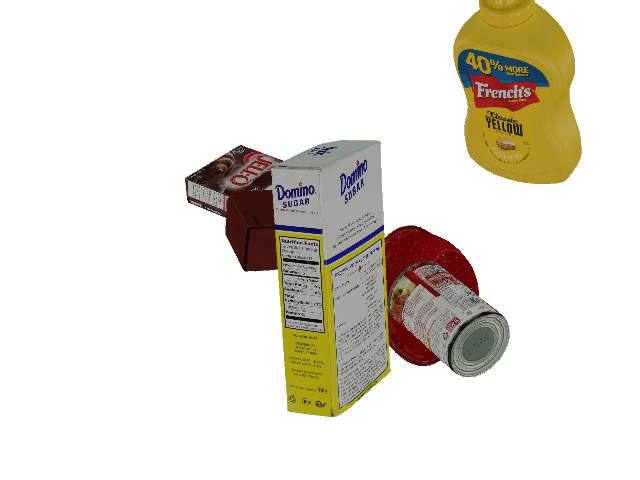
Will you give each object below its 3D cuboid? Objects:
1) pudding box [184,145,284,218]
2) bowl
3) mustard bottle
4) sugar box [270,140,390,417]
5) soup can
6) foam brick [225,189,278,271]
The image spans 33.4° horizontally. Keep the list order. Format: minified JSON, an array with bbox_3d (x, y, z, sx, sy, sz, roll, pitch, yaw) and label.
[{"bbox_3d":[-0.095,-0.069,1.296,0.090,0.039,0.113,21,39,28],"label":"pudding box"},{"bbox_3d":[0.130,0.059,1.199,0.055,0.162,0.161,-12,-8,43],"label":"bowl"},{"bbox_3d":[0.154,-0.132,0.847,0.096,0.058,0.191,21,-33,31],"label":"mustard bottle"},{"bbox_3d":[0.009,0.024,0.742,0.048,0.176,0.093,3,16,28],"label":"sugar box"},{"bbox_3d":[0.117,0.071,0.980,0.068,0.068,0.102,0,26,-32],"label":"soup can"},{"bbox_3d":[-0.062,-0.011,1.085,0.053,0.051,0.078,-4,31,-18],"label":"foam brick"}]
